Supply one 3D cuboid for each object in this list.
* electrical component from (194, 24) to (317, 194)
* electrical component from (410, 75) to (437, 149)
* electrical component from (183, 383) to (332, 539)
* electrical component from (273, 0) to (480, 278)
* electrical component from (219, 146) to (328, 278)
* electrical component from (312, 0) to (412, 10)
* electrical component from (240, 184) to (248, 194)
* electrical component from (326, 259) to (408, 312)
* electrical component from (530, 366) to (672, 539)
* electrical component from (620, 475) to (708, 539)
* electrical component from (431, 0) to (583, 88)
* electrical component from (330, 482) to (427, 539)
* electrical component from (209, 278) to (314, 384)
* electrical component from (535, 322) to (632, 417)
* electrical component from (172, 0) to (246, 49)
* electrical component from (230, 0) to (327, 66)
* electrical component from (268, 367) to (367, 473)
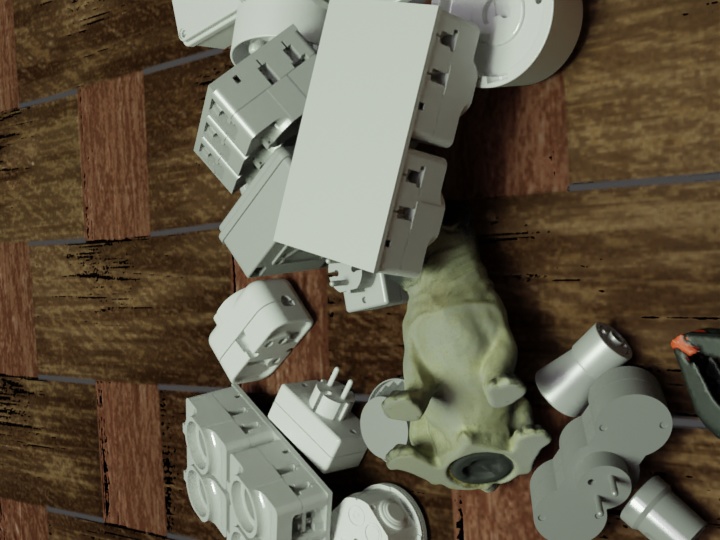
[{"bbox_3d":[-0.080,-0.127,0.902,0.061,0.089,0.150,49,161,2],"label":"electrical component"},{"bbox_3d":[0.030,-0.143,0.869,0.054,0.059,0.095,39,118,33],"label":"electrical component"},{"bbox_3d":[-0.099,0.198,0.967,0.186,0.060,0.105,38,133,49],"label":"electrical component"},{"bbox_3d":[0.014,-0.097,0.788,0.105,0.060,0.186,18,97,42],"label":"electrical component"},{"bbox_3d":[-0.046,-0.050,0.912,0.108,0.109,0.056,-49,65,33],"label":"electrical component"},{"bbox_3d":[0.007,-0.256,0.853,0.108,0.108,0.060,-21,73,41],"label":"electrical component"},{"bbox_3d":[-0.111,-0.097,1.012,0.043,0.043,0.062,-30,75,39],"label":"electrical component"},{"bbox_3d":[0.000,0.000,0.895,0.047,0.077,0.065,-14,84,41],"label":"electrical component"},{"bbox_3d":[0.168,0.140,0.747,0.052,0.073,0.138,24,116,-7],"label":"electrical component"},{"bbox_3d":[0.210,0.172,0.743,0.046,0.040,0.040,41,119,26],"label":"electrical component"},{"bbox_3d":[0.112,-0.186,0.791,0.108,0.060,0.108,4,96,42],"label":"electrical component"},{"bbox_3d":[0.013,0.225,0.917,0.080,0.051,0.080,4,96,42],"label":"electrical component"},{"bbox_3d":[-0.095,0.054,1.001,0.095,0.054,0.059,-50,62,32],"label":"electrical component"},{"bbox_3d":[0.164,0.069,0.777,0.065,0.044,0.044,-50,61,27],"label":"electrical component"},{"bbox_3d":[-0.124,-0.275,1.001,0.109,0.056,0.108,-17,82,42],"label":"electrical component"},{"bbox_3d":[-0.061,-0.196,0.926,0.099,0.099,0.064,1,88,42],"label":"electrical component"},{"bbox_3d":[-0.028,0.122,0.950,0.083,0.047,0.075,40,115,34],"label":"electrical component"}]
